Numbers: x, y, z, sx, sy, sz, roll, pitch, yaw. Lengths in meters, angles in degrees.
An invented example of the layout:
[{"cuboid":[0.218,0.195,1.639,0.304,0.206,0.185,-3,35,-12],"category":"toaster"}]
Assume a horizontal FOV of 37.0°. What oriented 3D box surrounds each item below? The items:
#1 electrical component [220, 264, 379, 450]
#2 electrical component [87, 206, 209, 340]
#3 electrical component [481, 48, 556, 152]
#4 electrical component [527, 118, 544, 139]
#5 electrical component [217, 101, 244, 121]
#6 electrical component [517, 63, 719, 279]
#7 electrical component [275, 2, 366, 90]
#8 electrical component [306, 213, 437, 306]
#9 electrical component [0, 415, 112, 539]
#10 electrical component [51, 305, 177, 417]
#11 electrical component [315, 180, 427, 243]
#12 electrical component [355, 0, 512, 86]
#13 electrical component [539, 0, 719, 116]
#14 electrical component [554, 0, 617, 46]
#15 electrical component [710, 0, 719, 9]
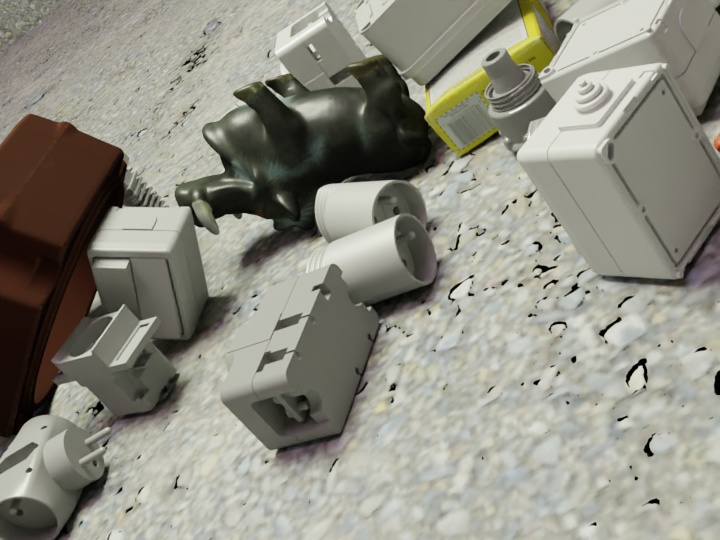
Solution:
[{"cuboid":[-0.035,0.048,0.594,0.056,0.050,0.089,-20,33,34],"category":"electrical component"},{"cuboid":[-0.148,0.010,0.758,0.062,0.096,0.061,1,37,9],"category":"electrical component"},{"cuboid":[0.097,-0.107,0.660,0.048,0.062,0.048,-30,28,17],"category":"electrical component"},{"cuboid":[0.124,-0.068,0.585,0.081,0.043,0.043,-14,36,41],"category":"electrical component"},{"cuboid":[-0.077,-0.102,0.870,0.059,0.053,0.095,-42,36,-7],"category":"electrical component"},{"cuboid":[0.120,-0.050,0.502,0.061,0.096,0.061,-50,27,-22],"category":"electrical component"},{"cuboid":[-0.026,-0.158,0.865,0.056,0.089,0.050,-30,28,17],"category":"electrical component"},{"cuboid":[0.000,0.000,0.635,0.081,0.043,0.043,-21,31,32],"category":"electrical component"},{"cuboid":[-0.189,0.124,0.677,0.079,0.043,0.077,-31,27,16],"category":"electrical component"},{"cuboid":[-0.160,0.063,0.716,0.081,0.063,0.042,-15,35,40],"category":"electrical component"},{"cuboid":[0.000,-0.035,0.689,0.081,0.043,0.043,3,48,54],"category":"electrical component"},{"cuboid":[0.056,-0.189,0.735,0.113,0.057,0.078,-43,22,17],"category":"electrical component"},{"cuboid":[0.153,-0.114,0.610,0.096,0.061,0.061,-17,33,51],"category":"electrical component"},{"cuboid":[0.169,-0.169,0.689,0.081,0.043,0.043,-42,26,-8],"category":"electrical component"},{"cuboid":[0.191,-0.160,0.652,0.065,0.044,0.044,-46,27,-4],"category":"electrical component"}]
